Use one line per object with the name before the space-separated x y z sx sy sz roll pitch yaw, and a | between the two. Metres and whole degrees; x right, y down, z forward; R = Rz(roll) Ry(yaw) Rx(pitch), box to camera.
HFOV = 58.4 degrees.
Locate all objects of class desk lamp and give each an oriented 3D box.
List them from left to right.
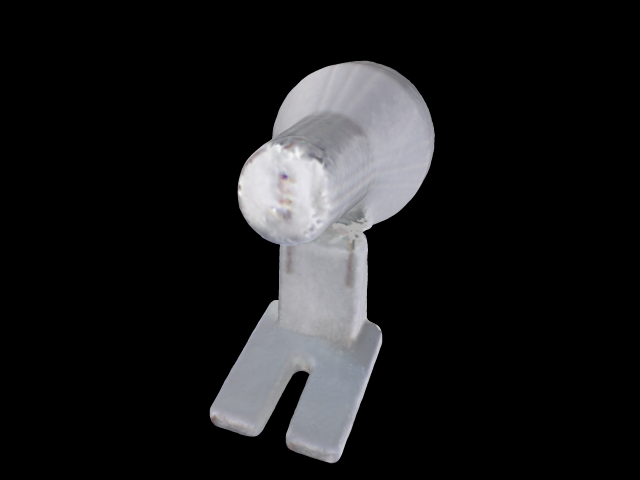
desk lamp | 0.004 0.001 0.400 0.117 0.214 0.203 11 39 14
